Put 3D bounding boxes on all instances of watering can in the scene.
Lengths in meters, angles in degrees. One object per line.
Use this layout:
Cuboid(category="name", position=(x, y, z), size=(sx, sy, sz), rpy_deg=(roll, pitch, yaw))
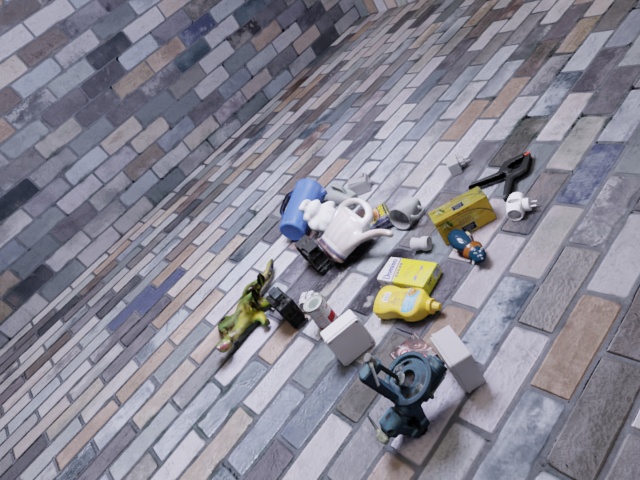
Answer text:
Cuboid(category="watering can", position=(0.105, -0.020, 1.705), size=(0.223, 0.103, 0.353), rpy_deg=(-53, 29, 8))

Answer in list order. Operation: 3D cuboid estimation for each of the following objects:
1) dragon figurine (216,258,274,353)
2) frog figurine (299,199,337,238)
Cuboid(category="dragon figurine", position=(-0.272, 0.236, 1.788), size=(0.240, 0.121, 0.419), rpy_deg=(-33, 21, 21))
Cuboid(category="frog figurine", position=(0.006, -0.096, 1.901), size=(0.139, 0.157, 0.123), rpy_deg=(-46, 33, -17))
